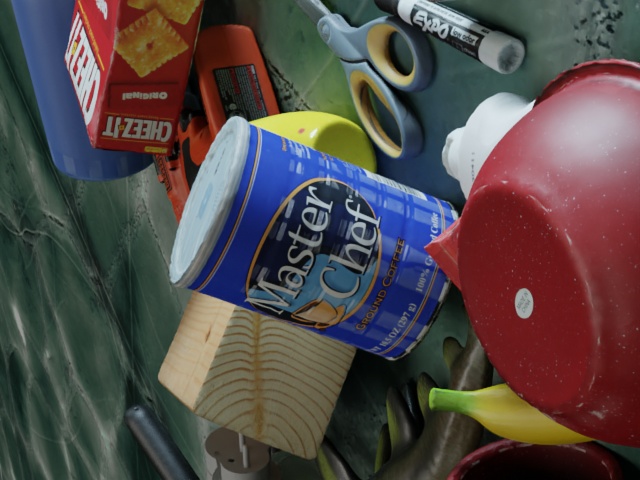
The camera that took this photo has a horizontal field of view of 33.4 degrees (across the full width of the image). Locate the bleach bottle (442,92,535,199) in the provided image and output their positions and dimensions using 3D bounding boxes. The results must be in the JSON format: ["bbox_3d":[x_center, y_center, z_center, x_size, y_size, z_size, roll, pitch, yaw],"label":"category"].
[{"bbox_3d":[0.131,-0.033,0.463,0.251,0.068,0.102,22,121,62],"label":"bleach bottle"}]

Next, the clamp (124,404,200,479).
[{"bbox_3d":[-0.088,0.246,0.889,0.210,0.036,0.164,38,152,43],"label":"clamp"}]

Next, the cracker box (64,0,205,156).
[{"bbox_3d":[-0.141,-0.197,0.816,0.164,0.072,0.214,-119,39,-51],"label":"cracker box"}]

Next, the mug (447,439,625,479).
[{"bbox_3d":[0.108,0.163,0.574,0.117,0.093,0.081,-5,110,21],"label":"mug"}]

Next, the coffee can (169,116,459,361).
[{"bbox_3d":[-0.004,0.001,0.623,0.103,0.140,0.103,-69,16,0],"label":"coffee can"}]

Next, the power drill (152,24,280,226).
[{"bbox_3d":[-0.098,-0.105,0.886,0.188,0.057,0.184,-38,69,64],"label":"power drill"}]

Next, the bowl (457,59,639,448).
[{"bbox_3d":[0.100,0.015,0.412,0.162,0.055,0.162,165,90,-69],"label":"bowl"}]

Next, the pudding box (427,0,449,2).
[{"bbox_3d":[0.086,-0.164,0.503,0.114,0.039,0.090,5,109,61],"label":"pudding box"}]

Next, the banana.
[{"bbox_3d":[0.135,0.073,0.510,0.198,0.069,0.037,-31,55,53],"label":"banana"}]

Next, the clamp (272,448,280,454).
[{"bbox_3d":[-0.045,0.174,0.961,0.120,0.039,0.171,1,109,69],"label":"clamp"}]

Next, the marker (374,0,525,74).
[{"bbox_3d":[0.067,-0.120,0.588,0.121,0.020,0.020,41,139,48],"label":"marker"}]

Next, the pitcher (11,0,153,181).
[{"bbox_3d":[-0.214,-0.188,1.006,0.145,0.149,0.243,27,133,37],"label":"pitcher"}]

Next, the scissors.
[{"bbox_3d":[0.018,-0.141,0.678,0.202,0.016,0.096,62,150,23],"label":"scissors"}]

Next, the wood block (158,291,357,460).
[{"bbox_3d":[-0.053,0.090,0.789,0.091,0.090,0.206,-68,13,-7],"label":"wood block"}]

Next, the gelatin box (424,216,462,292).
[{"bbox_3d":[0.089,0.021,0.544,0.073,0.030,0.089,50,-174,5],"label":"gelatin box"}]
